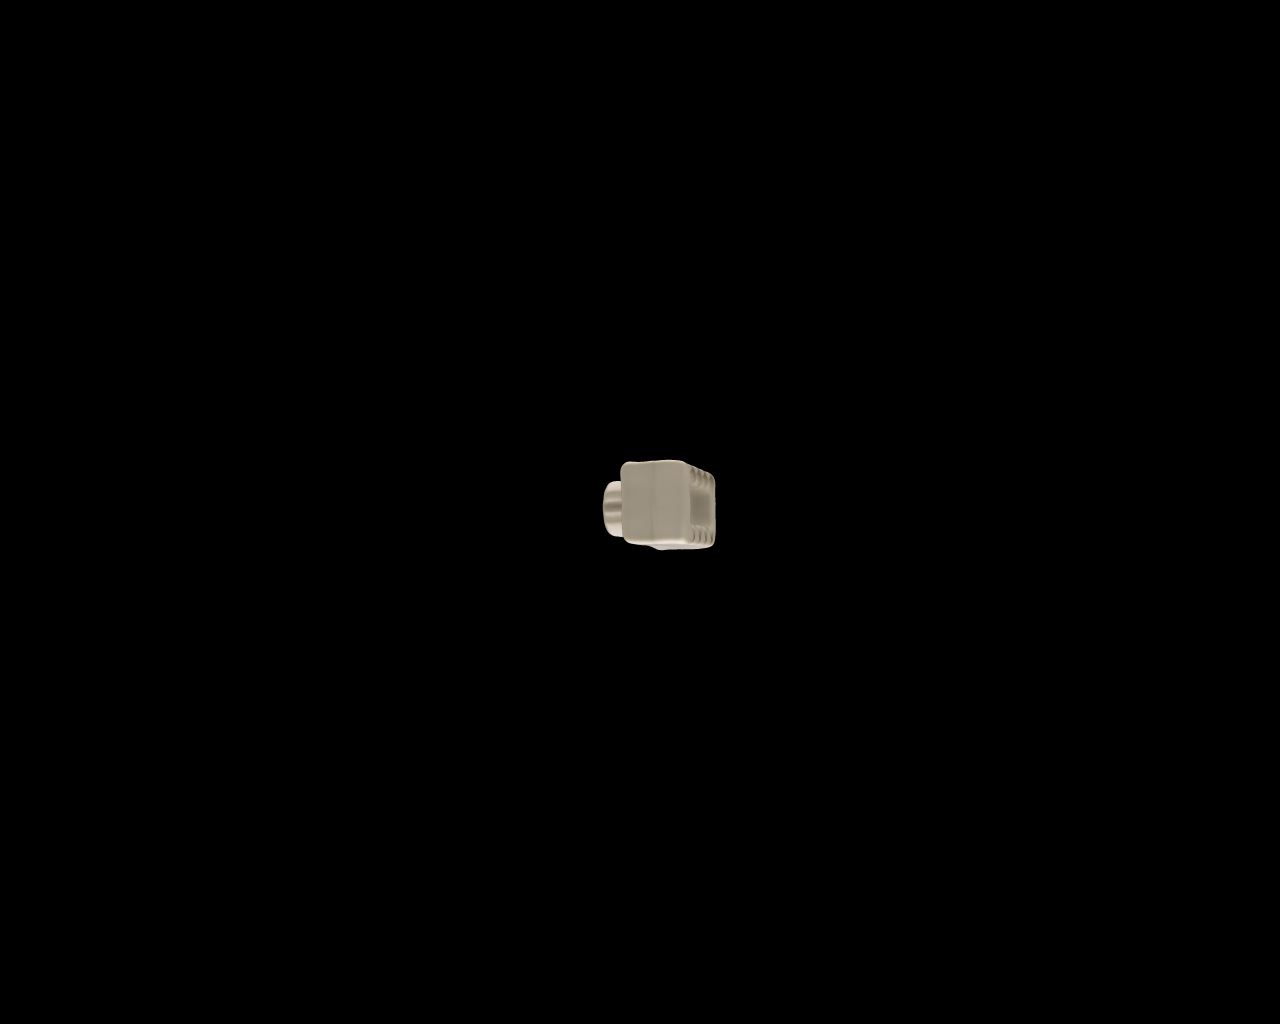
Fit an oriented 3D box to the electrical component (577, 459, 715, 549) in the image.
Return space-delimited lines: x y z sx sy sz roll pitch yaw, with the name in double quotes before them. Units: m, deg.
"electrical component" 0.001 -0.003 0.650 0.076 0.047 0.083 -1 -5 15
